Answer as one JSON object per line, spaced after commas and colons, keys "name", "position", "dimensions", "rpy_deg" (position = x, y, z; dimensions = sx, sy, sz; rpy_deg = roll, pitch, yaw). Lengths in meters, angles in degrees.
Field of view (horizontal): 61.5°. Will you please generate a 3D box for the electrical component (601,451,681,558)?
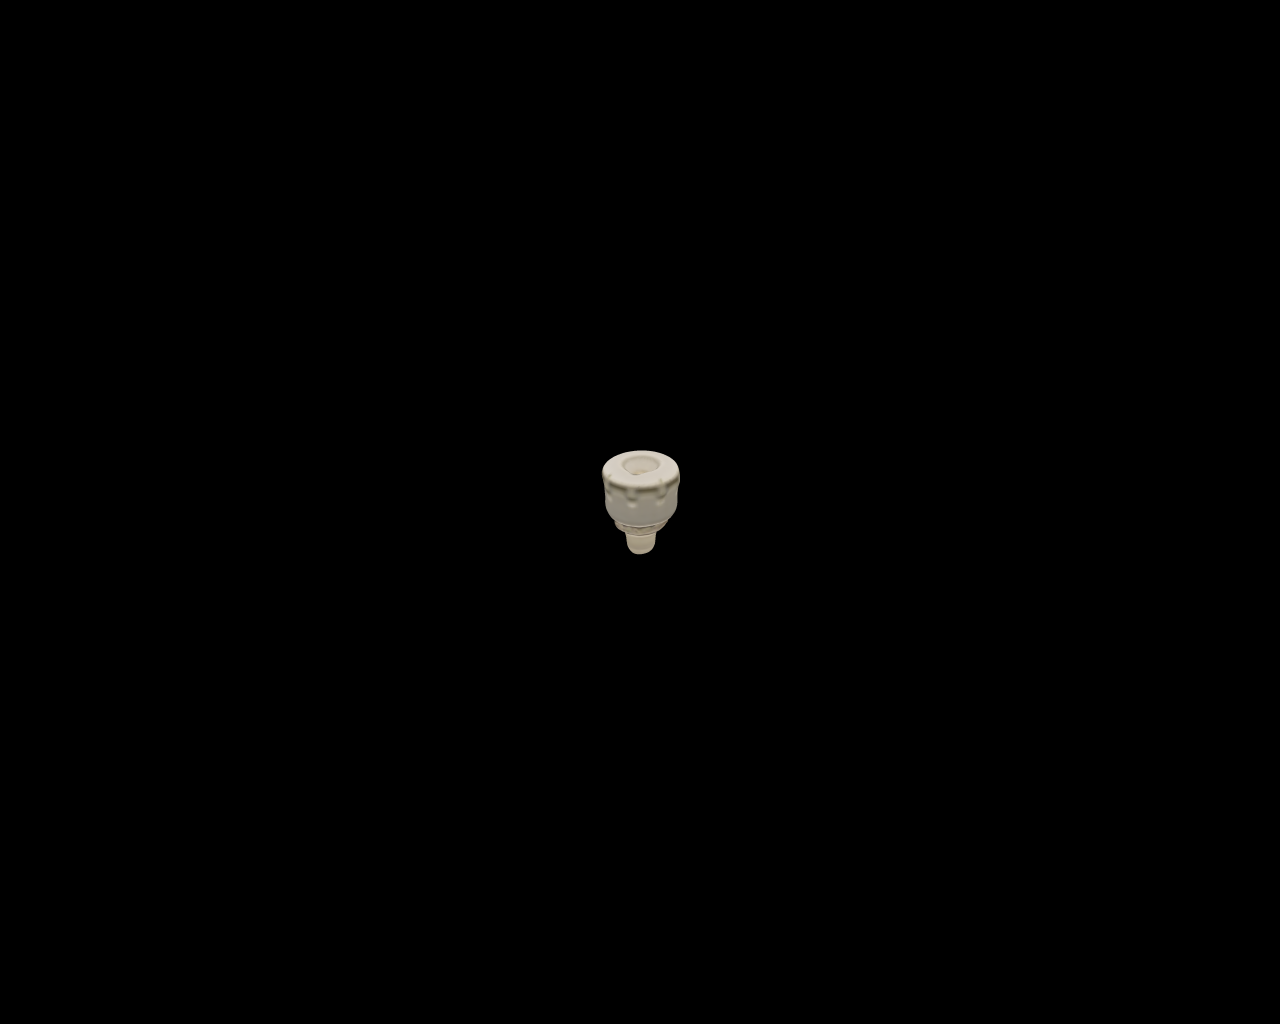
{"name": "electrical component", "position": [0.001, -0.003, 0.650], "dimensions": [0.048, 0.062, 0.048], "rpy_deg": [0, 29, 0]}
